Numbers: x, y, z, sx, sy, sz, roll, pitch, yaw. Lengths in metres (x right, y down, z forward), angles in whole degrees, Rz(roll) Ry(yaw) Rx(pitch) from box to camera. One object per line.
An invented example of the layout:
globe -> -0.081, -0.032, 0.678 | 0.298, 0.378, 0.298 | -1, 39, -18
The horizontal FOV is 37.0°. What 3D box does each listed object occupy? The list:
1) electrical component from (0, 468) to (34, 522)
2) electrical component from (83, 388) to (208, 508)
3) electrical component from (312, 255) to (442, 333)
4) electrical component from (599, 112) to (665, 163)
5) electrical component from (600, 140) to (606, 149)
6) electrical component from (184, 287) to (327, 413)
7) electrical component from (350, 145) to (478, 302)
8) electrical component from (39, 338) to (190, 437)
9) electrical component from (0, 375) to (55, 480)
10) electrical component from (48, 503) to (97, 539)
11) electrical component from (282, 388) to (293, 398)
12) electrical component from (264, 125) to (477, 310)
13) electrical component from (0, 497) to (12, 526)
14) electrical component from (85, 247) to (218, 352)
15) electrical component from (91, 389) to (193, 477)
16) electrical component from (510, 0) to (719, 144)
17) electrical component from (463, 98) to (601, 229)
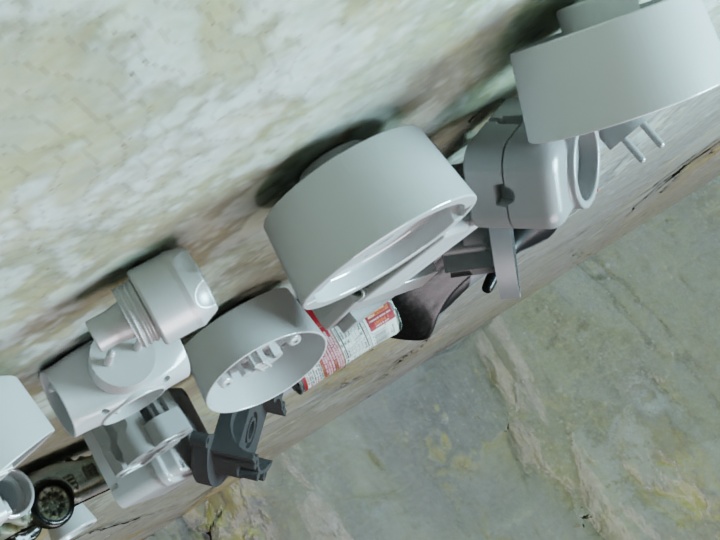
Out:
electrical component -> -0.276, 0.175, 0.815 | 0.046, 0.040, 0.040 | -32, 173, 35
electrical component -> -0.167, 0.141, 0.873 | 0.057, 0.078, 0.113 | -30, 171, 5
electrical component -> 0.000, 0.000, 0.740 | 0.096, 0.061, 0.061 | -27, 169, -33
electrical component -> 0.159, -0.102, 0.677 | 0.043, 0.079, 0.077 | -37, 175, -35
electrical component -> 0.156, -0.103, 0.772 | 0.077, 0.044, 0.079 | -22, 166, -47
electrical component -> -0.077, 0.059, 0.783 | 0.099, 0.064, 0.099 | -31, 171, -6
electrical component -> 0.019, -0.027, 0.662 | 0.096, 0.061, 0.061 | -39, 169, 34
electrical component -> -0.139, 0.056, 0.622 | 0.077, 0.044, 0.079 | -28, 169, -27
electrical component -> -0.209, 0.101, 0.563 | 0.099, 0.064, 0.099 | -32, 171, -6
electrical component -> -0.276, 0.219, 0.992 | 0.045, 0.055, 0.045 | -32, 171, -6
electrical component -> -0.078, 0.088, 0.977 | 0.080, 0.051, 0.080 | -32, 171, -6
electrical component -> 0.000, -0.033, 0.568 | 0.108, 0.060, 0.108 | -32, 171, -6
electrical component -> -0.261, 0.146, 0.636 | 0.061, 0.061, 0.096 | -23, 167, -45
electrical component -> -0.106, 0.019, 0.542 | 0.062, 0.043, 0.043 | -29, 170, -12
electrical component -> -0.163, 0.108, 0.779 | 0.058, 0.057, 0.078 | -23, 167, -47
electrical component -> 0.130, -0.112, 0.556 | 0.108, 0.060, 0.108 | -19, -170, 3
electrical component -> 0.107, -0.065, 0.640 | 0.059, 0.053, 0.095 | 3, -149, 27
